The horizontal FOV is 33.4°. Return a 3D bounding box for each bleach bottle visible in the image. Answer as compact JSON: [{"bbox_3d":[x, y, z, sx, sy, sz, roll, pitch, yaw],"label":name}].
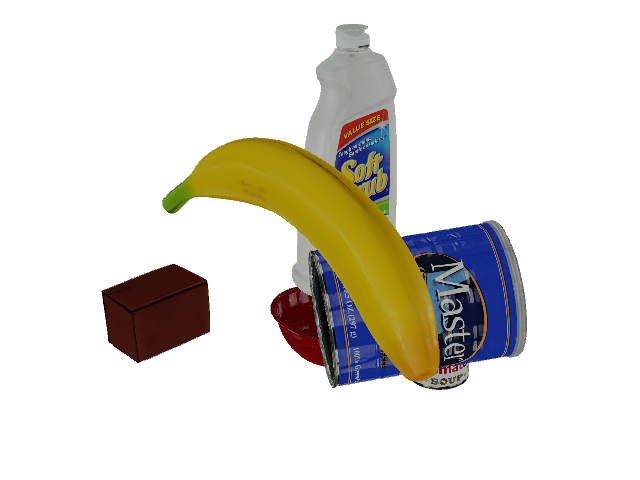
[{"bbox_3d":[0.022,-0.076,1.011,0.102,0.251,0.068,-10,24,-21],"label":"bleach bottle"}]

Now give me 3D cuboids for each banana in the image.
[{"bbox_3d":[-0.003,-0.005,0.552,0.198,0.070,0.037,33,24,35],"label":"banana"}]

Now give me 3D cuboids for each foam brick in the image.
[{"bbox_3d":[-0.142,0.061,0.926,0.078,0.051,0.053,-22,30,-34],"label":"foam brick"}]

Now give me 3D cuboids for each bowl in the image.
[{"bbox_3d":[0.017,0.112,1.321,0.162,0.055,0.162,5,23,-2],"label":"bowl"}]

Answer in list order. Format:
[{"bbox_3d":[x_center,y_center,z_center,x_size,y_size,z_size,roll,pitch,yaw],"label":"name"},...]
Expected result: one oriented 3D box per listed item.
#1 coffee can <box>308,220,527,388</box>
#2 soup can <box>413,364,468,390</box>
[{"bbox_3d":[0.069,0.046,0.787,0.140,0.103,0.103,-9,1,-5],"label":"coffee can"},{"bbox_3d":[0.125,0.098,1.132,0.068,0.102,0.068,-2,24,1],"label":"soup can"}]
